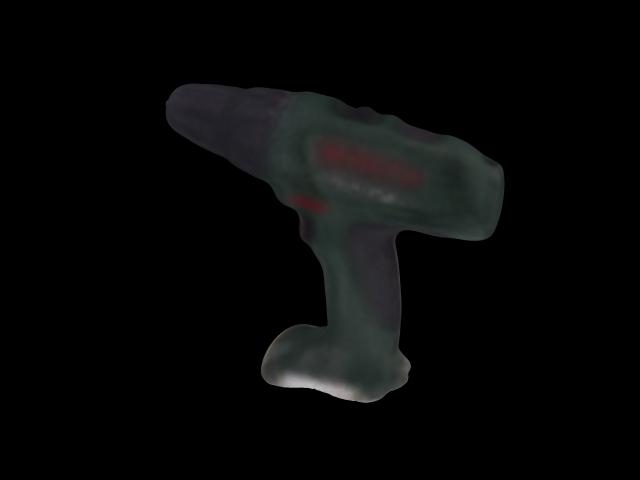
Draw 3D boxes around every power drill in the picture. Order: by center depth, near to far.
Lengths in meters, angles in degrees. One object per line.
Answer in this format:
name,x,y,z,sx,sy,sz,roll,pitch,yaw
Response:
power drill,0.004,0.001,0.400,0.229,0.208,0.076,6,24,14
